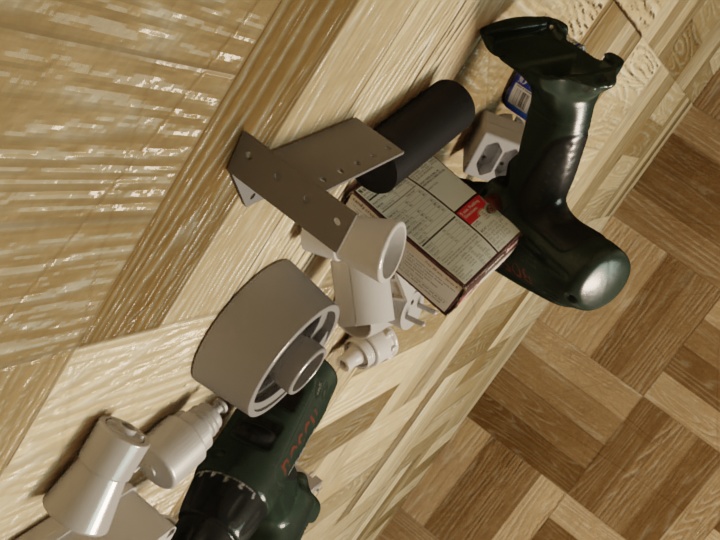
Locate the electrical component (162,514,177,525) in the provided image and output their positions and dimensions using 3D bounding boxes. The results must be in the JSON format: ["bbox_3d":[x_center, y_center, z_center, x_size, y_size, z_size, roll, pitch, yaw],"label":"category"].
[{"bbox_3d":[-0.175,0.246,0.889,0.079,0.044,0.077,-48,165,-22],"label":"electrical component"}]

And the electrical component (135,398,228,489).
[{"bbox_3d":[-0.122,0.117,0.749,0.078,0.040,0.040,-42,163,-38],"label":"electrical component"}]

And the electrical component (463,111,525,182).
[{"bbox_3d":[0.132,-0.116,0.972,0.076,0.066,0.047,-82,-165,-50],"label":"electrical component"}]

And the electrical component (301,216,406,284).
[{"bbox_3d":[-0.007,-0.021,0.728,0.044,0.065,0.044,18,90,-72],"label":"electrical component"}]

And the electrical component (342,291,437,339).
[{"bbox_3d":[0.030,0.029,0.951,0.077,0.079,0.044,-42,144,-38],"label":"electrical component"}]

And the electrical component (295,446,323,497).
[{"bbox_3d":[-0.077,0.220,1.113,0.081,0.064,0.042,-32,155,-55],"label":"electrical component"}]

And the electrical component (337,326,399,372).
[{"bbox_3d":[0.004,0.078,1.066,0.062,0.048,0.048,-34,158,-35],"label":"electrical component"}]

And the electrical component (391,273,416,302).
[{"bbox_3d":[0.030,-0.007,0.916,0.055,0.066,0.048,-52,134,-37],"label":"electrical component"}]

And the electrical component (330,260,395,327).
[{"bbox_3d":[0.000,0.000,0.814,0.043,0.043,0.081,-11,95,-70],"label":"electrical component"}]

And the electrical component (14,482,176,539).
[{"bbox_3d":[-0.185,0.196,0.705,0.113,0.057,0.078,-30,153,-59],"label":"electrical component"}]

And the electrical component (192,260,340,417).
[{"bbox_3d":[-0.059,0.054,0.756,0.108,0.060,0.108,-49,166,-17],"label":"electrical component"}]

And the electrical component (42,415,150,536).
[{"bbox_3d":[-0.156,0.121,0.649,0.065,0.044,0.044,-59,166,5],"label":"electrical component"}]
